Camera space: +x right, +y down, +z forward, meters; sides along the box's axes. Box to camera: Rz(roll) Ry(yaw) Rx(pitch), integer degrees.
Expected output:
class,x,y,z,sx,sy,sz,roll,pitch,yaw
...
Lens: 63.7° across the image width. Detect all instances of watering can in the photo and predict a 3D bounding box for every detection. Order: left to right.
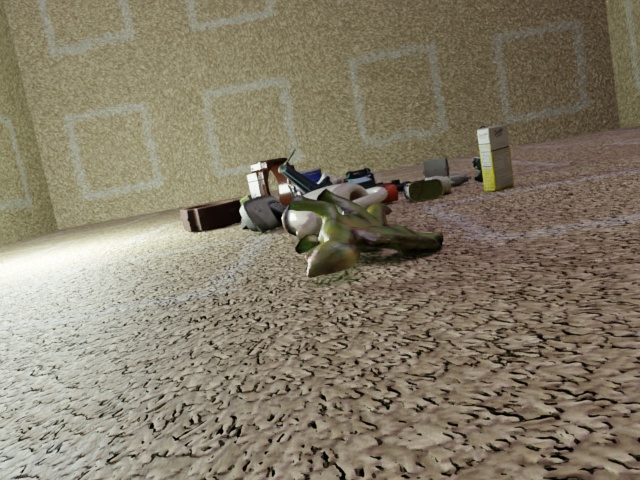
class,x,y,z,sx,sy,sz,roll,pitch,yaw
watering can,0.003,-0.057,1.132,0.223,0.103,0.352,-11,11,42

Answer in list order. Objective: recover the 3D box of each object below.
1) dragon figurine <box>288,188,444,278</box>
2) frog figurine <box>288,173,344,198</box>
class,x,y,z,sx,sy,sz,roll,pitch,yaw
dragon figurine,0.098,-0.011,0.900,0.244,0.120,0.414,19,24,37
frog figurine,-0.001,-0.143,1.611,0.160,0.121,0.138,-18,14,-18
